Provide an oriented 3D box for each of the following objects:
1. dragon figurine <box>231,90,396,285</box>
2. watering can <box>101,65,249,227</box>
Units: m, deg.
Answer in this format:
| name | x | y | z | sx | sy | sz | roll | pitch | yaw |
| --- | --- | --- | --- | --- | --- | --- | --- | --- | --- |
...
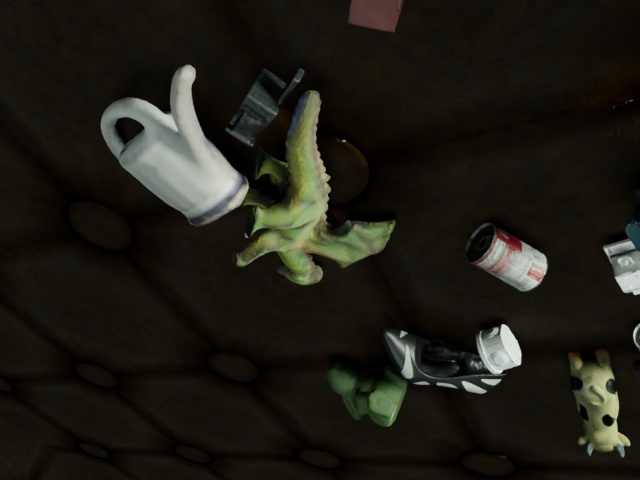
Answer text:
| name | x | y | z | sx | sy | sz | roll | pitch | yaw |
| --- | --- | --- | --- | --- | --- | --- | --- | --- | --- |
| dragon figurine | 0.002 | -0.040 | 0.801 | 0.242 | 0.125 | 0.402 | 14 | 142 | -22 |
| watering can | -0.191 | -0.117 | 0.720 | 0.221 | 0.106 | 0.346 | 43 | 154 | -27 |
